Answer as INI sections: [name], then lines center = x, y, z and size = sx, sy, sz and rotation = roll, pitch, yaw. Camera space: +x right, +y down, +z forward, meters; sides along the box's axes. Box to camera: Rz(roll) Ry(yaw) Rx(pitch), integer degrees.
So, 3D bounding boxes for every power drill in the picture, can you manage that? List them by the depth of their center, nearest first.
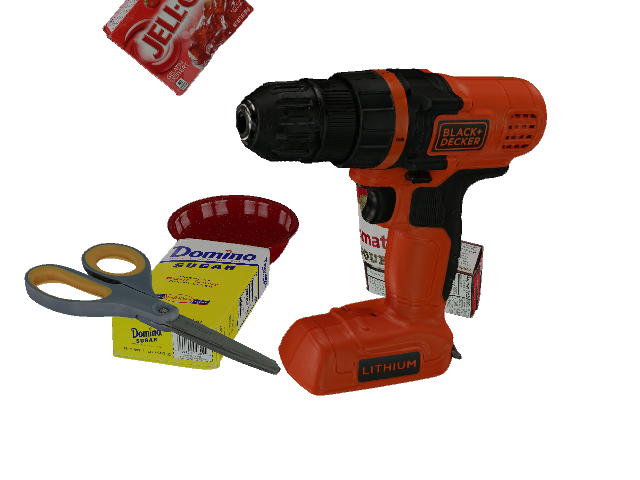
[power drill]
center = 0.029, -0.005, 0.595
size = 0.184, 0.188, 0.057
rotation = -4, 32, -27

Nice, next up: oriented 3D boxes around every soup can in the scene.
[soup can]
center = 0.060, -0.034, 0.796
size = 0.068, 0.102, 0.068
rotation = -4, 23, 2

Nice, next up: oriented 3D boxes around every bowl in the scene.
[bowl]
center = -0.108, 0.001, 1.321
size = 0.162, 0.055, 0.162
rotation = 1, 27, -1

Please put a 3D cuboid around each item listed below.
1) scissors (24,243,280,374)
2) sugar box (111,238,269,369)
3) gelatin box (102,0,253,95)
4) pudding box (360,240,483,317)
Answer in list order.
[scissors]
center = -0.105, 0.041, 0.732
size = 0.202, 0.016, 0.096
rotation = 13, 30, 16
[sugar box]
center = -0.110, 0.051, 0.952
size = 0.093, 0.048, 0.176
rotation = 7, 26, 9
[gelatin box]
center = -0.106, -0.166, 0.800
size = 0.073, 0.089, 0.030
rotation = 38, 6, -30
[pudding box]
center = 0.098, 0.027, 1.026
size = 0.113, 0.039, 0.090
rotation = 13, -29, 14
